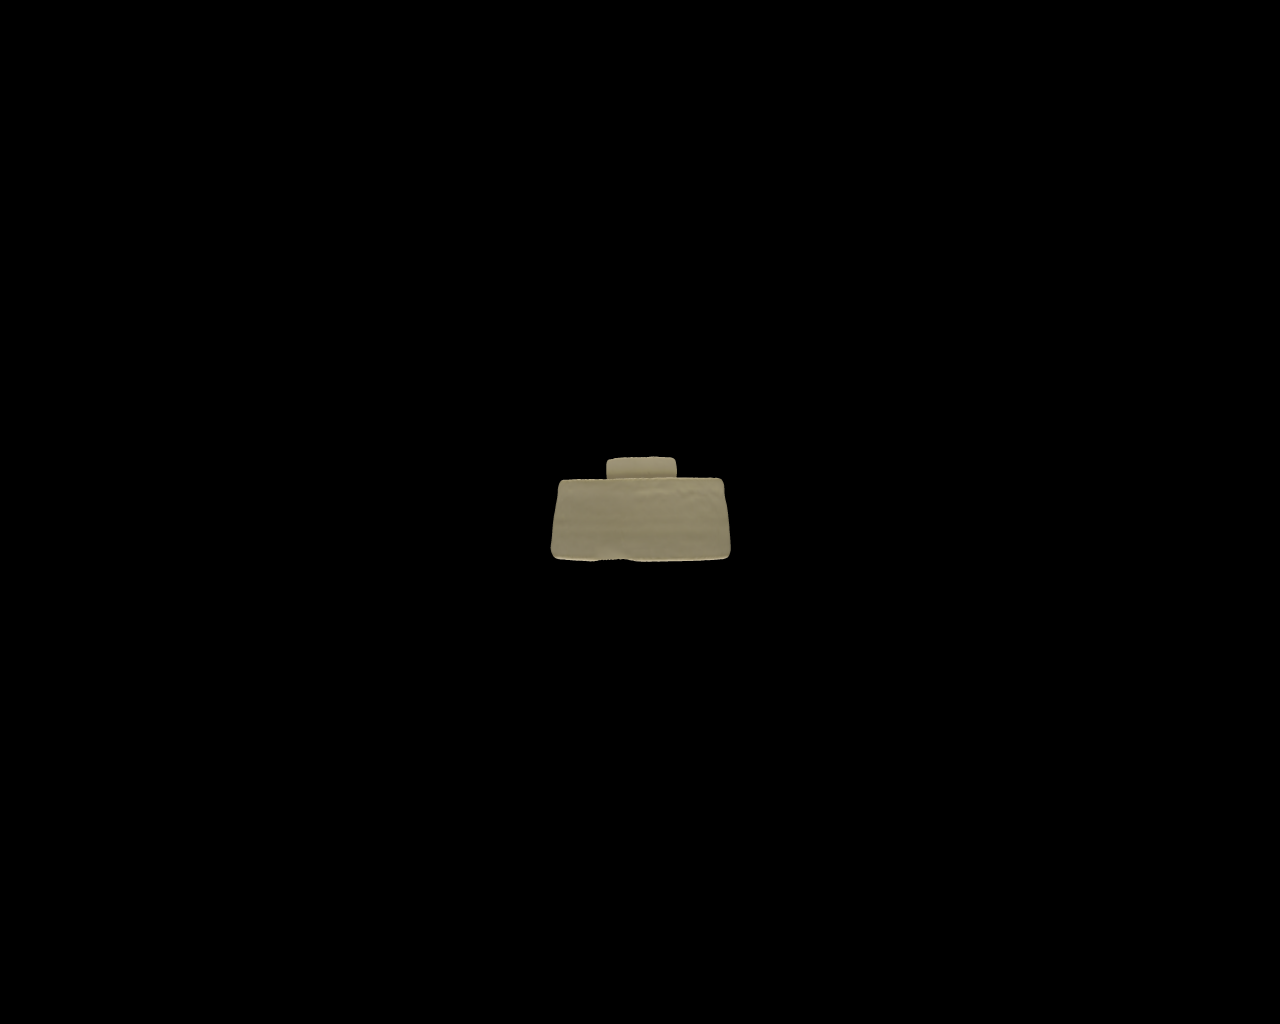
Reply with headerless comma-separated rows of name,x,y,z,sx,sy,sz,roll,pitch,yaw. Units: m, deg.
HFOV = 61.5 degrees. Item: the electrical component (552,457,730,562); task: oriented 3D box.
electrical component,0.001,-0.003,0.650,0.108,0.060,0.108,0,0,0
